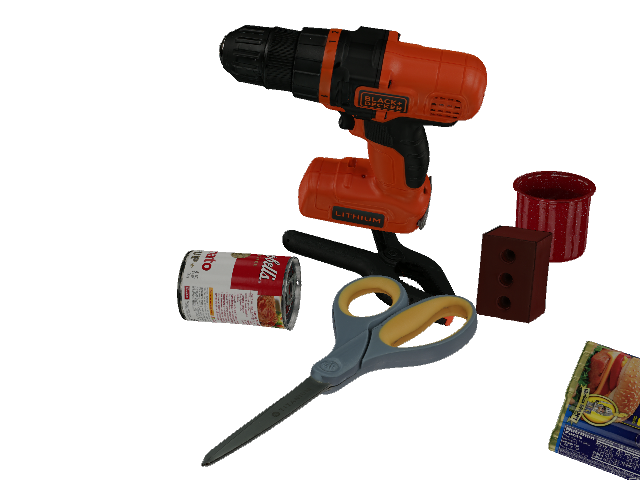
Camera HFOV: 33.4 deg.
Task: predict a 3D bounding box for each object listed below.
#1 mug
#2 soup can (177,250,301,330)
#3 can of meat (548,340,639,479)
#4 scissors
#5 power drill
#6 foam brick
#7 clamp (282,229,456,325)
[{"bbox_3d":[0.276,-0.030,1.241,0.093,0.081,0.117,21,33,40],"label":"mug"},{"bbox_3d":[-0.074,0.045,0.988,0.102,0.068,0.068,4,1,11],"label":"soup can"},{"bbox_3d":[0.227,0.129,0.804,0.084,0.057,0.102,18,41,19],"label":"can of meat"},{"bbox_3d":[0.000,0.065,0.616,0.201,0.016,0.096,-19,34,-28],"label":"scissors"},{"bbox_3d":[0.020,-0.081,0.787,0.184,0.057,0.188,11,-29,6],"label":"power drill"},{"bbox_3d":[0.177,0.030,0.973,0.053,0.078,0.051,9,15,27],"label":"foam brick"},{"bbox_3d":[0.068,0.028,1.232,0.164,0.036,0.210,-19,50,-37],"label":"clamp"}]
